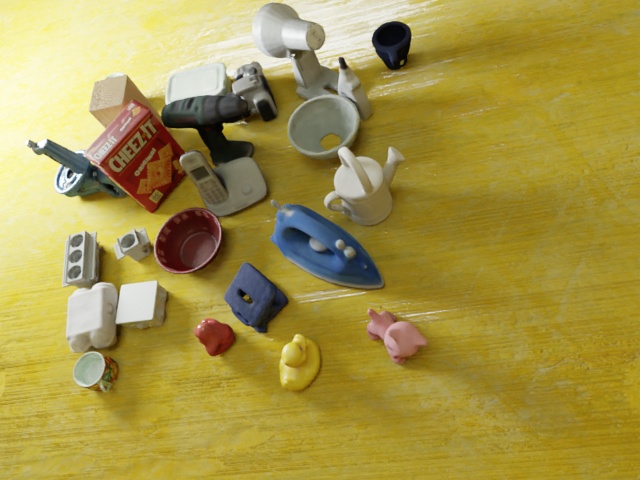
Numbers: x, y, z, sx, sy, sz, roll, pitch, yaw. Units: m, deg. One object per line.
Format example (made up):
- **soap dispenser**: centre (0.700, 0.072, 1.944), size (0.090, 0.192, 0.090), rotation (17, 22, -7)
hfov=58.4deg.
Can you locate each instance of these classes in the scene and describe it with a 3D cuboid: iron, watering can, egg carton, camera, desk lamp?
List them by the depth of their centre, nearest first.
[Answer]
- **iron**: centre (0.010, 0.004, 1.126), size (0.257, 0.142, 0.119), rotation (29, 75, 27)
- **watering can**: centre (0.085, -0.121, 1.137), size (0.100, 0.194, 0.173), rotation (34, 77, 28)
- **egg carton**: centre (-0.487, 0.167, 1.235), size (0.107, 0.069, 0.150), rotation (-16, 60, 8)
- **desk lamp**: centre (-0.037, -0.432, 1.322), size (0.202, 0.214, 0.118), rotation (33, 77, 28)
- **camera**: centre (-0.189, -0.354, 1.394), size (0.136, 0.101, 0.143), rotation (-22, 60, 5)

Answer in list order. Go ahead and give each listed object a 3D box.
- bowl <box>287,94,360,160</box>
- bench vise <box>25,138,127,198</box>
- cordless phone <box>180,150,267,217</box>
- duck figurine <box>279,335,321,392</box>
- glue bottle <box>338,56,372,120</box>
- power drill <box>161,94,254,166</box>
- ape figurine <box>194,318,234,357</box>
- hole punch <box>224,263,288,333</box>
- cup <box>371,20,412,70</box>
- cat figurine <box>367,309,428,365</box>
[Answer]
- **bowl**: centre (0.015, -0.241, 1.289), size (0.167, 0.075, 0.167), rotation (-7, 62, 14)
- **bench vise**: centre (-0.563, -0.184, 1.351), size (0.207, 0.220, 0.121), rotation (-20, 60, 6)
- **cordless phone**: centre (-0.209, -0.142, 1.242), size (0.147, 0.185, 0.094), rotation (-25, 59, 3)
- **duck figurine**: centre (-0.046, 0.225, 1.063), size (0.077, 0.086, 0.105), rotation (14, 69, 23)
- **glue bottle**: centre (0.067, -0.341, 1.268), size (0.037, 0.173, 0.078), rotation (-46, 60, -9)
- **power drill**: centre (-0.231, -0.250, 1.291), size (0.229, 0.209, 0.075), rotation (6, 66, 20)
- **ape figurine**: centre (-0.216, 0.187, 1.130), size (0.076, 0.092, 0.078), rotation (-7, 62, 13)
- **hole punch**: centre (-0.133, 0.116, 1.142), size (0.108, 0.091, 0.101), rotation (38, 79, 29)
- **cup**: centre (0.173, -0.433, 1.328), size (0.091, 0.095, 0.117), rotation (-9, 61, 12)
- **cat figurine**: centre (0.132, 0.167, 1.020), size (0.067, 0.118, 0.127), rotation (-45, 60, -8)
